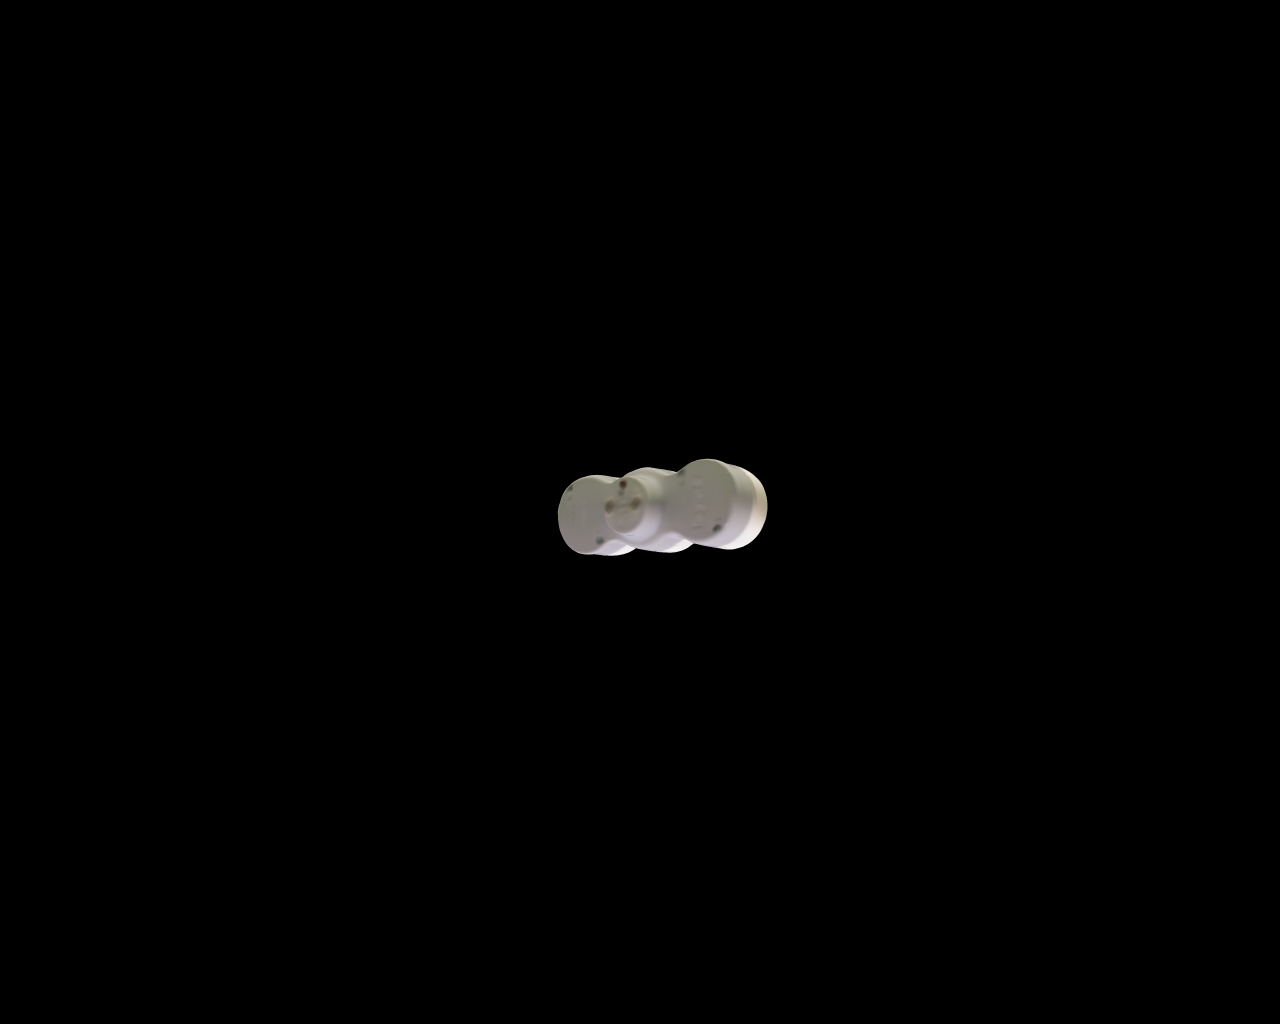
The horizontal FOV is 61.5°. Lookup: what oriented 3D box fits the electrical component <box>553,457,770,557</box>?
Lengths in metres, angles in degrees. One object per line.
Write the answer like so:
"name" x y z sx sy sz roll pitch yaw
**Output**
"electrical component" 0.001 -0.003 0.650 0.138 0.052 0.074 -5 -9 36
